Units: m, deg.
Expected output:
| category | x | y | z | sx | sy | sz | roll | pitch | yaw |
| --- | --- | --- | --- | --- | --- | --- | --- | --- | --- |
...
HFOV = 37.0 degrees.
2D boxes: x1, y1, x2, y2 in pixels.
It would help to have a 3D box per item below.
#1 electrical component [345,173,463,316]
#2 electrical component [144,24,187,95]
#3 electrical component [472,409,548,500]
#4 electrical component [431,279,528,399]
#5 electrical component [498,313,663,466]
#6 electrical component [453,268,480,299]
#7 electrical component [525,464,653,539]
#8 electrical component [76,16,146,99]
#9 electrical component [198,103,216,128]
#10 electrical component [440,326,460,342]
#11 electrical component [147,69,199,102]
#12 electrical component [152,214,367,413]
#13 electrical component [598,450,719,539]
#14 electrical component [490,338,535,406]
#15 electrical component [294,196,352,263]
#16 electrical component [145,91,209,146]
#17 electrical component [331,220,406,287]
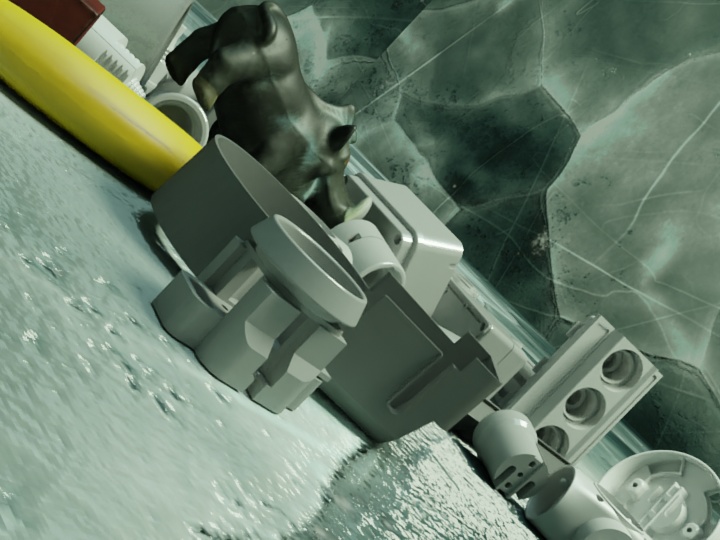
| category | x | y | z | sx | sy | sz | roll | pitch | yaw |
| --- | --- | --- | --- | --- | --- | --- | --- | --- | --- |
| electrical component | 0.019 | -0.018 | 0.846 | 0.057 | 0.078 | 0.113 | 10 | 26 | -34 |
| electrical component | -0.156 | -0.164 | 0.814 | 0.035 | 0.061 | 0.035 | 43 | 6 | -6 |
| electrical component | 0.095 | 0.116 | 0.672 | 0.040 | 0.040 | 0.046 | 41 | 13 | -23 |
| electrical component | 0.079 | 0.057 | 0.847 | 0.061 | 0.061 | 0.096 | 40 | 8 | -34 |
| electrical component | 0.167 | 0.099 | 0.855 | 0.079 | 0.121 | 0.063 | 42 | 4 | -20 |
| electrical component | 0.033 | -0.011 | 1.003 | 0.186 | 0.060 | 0.105 | 45 | 7 | 6 |
| electrical component | 0.143 | 0.163 | 0.640 | 0.077 | 0.044 | 0.079 | 43 | 7 | -6 |
| electrical component | -0.161 | -0.129 | 0.642 | 0.081 | 0.043 | 0.043 | 43 | 6 | -4 |
| electrical component | -0.089 | -0.096 | 0.842 | 0.100 | 0.048 | 0.099 | 42 | 7 | -12 |
| electrical component | 0.031 | 0.044 | 0.737 | 0.065 | 0.044 | 0.044 | 39 | 6 | 3 |
| electrical component | -0.146 | -0.149 | 0.870 | 0.040 | 0.040 | 0.078 | 45 | 7 | 12 |
| electrical component | -0.035 | 0.015 | 0.435 | 0.078 | 0.057 | 0.058 | 39 | 8 | -39 |
| electrical component | 0.234 | 0.188 | 0.828 | 0.064 | 0.099 | 0.099 | 46 | 3 | -41 |
| electrical component | 0.133 | 0.097 | 0.935 | 0.057 | 0.058 | 0.078 | 47 | 10 | 3 |
| electrical component | -0.036 | -0.007 | 0.623 | 0.077 | 0.044 | 0.079 | 38 | 9 | -43 |
| electrical component | -0.120 | -0.092 | 0.671 | 0.044 | 0.044 | 0.065 | 42 | 2 | -20 |
| electrical component | 0.000 | 0.000 | 0.764 | 0.055 | 0.055 | 0.047 | 36 | 14 | -50 |
